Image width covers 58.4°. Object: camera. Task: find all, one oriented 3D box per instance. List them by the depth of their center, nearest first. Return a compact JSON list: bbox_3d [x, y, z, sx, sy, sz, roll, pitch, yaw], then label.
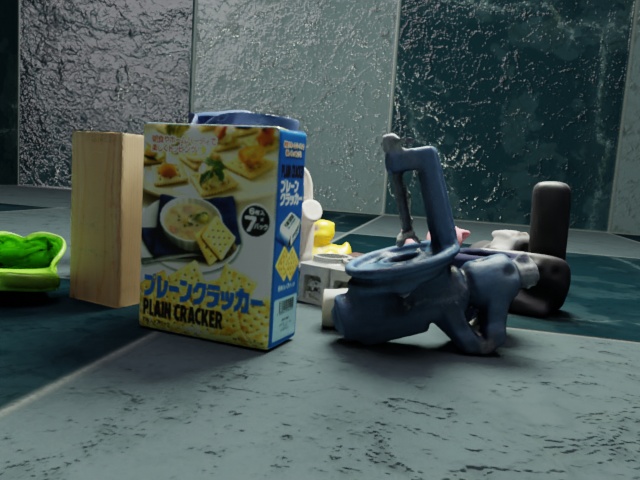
[{"bbox_3d":[0.330,0.031,1.001,0.143,0.101,0.136,2,7,-19],"label":"camera"}]

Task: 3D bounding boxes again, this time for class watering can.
[{"bbox_3d":[-0.052,-0.045,1.034,0.172,0.194,0.101,9,9,38],"label":"watering can"}]

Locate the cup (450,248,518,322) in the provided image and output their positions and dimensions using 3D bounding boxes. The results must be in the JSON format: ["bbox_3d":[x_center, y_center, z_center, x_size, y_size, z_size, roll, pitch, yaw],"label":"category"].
[{"bbox_3d":[0.195,0.060,0.700,0.091,0.095,0.118,4,7,1],"label":"cup"}]

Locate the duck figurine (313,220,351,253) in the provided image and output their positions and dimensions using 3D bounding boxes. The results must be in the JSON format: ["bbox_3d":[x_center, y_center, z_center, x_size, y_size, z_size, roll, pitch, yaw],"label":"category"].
[{"bbox_3d":[0.010,0.004,1.117,0.104,0.086,0.077,3,7,-7],"label":"duck figurine"}]

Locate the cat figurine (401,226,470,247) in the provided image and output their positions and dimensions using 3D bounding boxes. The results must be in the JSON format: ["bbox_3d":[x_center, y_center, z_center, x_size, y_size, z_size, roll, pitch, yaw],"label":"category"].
[{"bbox_3d":[0.206,0.008,1.055,0.127,0.118,0.067,7,7,23],"label":"cat figurine"}]

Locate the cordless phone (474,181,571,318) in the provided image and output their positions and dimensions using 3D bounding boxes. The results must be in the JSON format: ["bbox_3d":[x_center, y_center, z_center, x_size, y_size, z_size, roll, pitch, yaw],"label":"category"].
[{"bbox_3d":[0.285,0.007,0.821,0.147,0.185,0.094,7,7,23],"label":"cordless phone"}]

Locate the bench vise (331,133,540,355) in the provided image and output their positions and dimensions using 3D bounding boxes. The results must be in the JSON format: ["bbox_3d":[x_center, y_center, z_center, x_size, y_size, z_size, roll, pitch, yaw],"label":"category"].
[{"bbox_3d":[0.120,0.003,0.607,0.208,0.220,0.121,1,7,-21],"label":"bench vise"}]
